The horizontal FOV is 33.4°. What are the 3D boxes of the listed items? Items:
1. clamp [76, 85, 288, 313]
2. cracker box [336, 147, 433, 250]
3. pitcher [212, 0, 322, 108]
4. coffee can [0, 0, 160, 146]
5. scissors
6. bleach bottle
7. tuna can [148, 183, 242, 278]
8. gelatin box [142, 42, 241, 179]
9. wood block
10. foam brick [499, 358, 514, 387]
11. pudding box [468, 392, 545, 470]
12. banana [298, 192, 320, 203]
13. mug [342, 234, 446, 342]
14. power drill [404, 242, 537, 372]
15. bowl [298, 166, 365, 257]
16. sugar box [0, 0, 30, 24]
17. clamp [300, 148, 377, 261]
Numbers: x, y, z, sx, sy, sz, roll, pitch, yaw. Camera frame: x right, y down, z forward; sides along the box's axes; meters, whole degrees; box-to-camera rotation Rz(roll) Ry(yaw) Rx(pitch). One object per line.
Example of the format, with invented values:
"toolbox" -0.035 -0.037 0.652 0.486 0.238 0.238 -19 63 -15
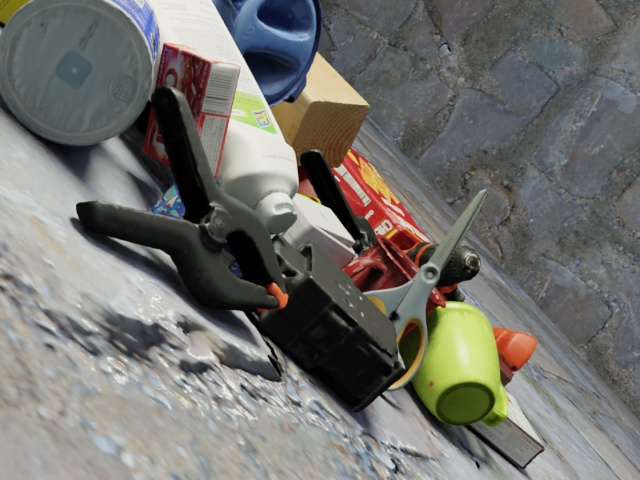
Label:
"clamp" -0.079 -0.018 0.718 0.039 0.120 0.171 -3 -35 43
"cracker box" 0.068 -0.039 1.442 0.164 0.072 0.214 31 19 -54
"pitcher" -0.123 -0.227 1.094 0.243 0.149 0.144 27 32 33
"coffee can" -0.168 -0.135 0.763 0.102 0.103 0.140 43 11 -18
"scissors" 0.074 0.031 0.928 0.096 0.201 0.016 22 -12 -8
"bleach bottle" -0.091 -0.109 0.871 0.102 0.068 0.251 -1 51 -42
"tuna can" -0.085 -0.005 0.791 0.086 0.034 0.086 44 10 -10
"gelatin box" -0.098 -0.096 0.798 0.030 0.089 0.073 3 17 -38
"wood block" -0.045 -0.181 1.255 0.090 0.090 0.206 -1 39 -40
"foam brick" 0.175 0.144 1.213 0.078 0.053 0.051 47 10 11
"pudding box" 0.178 0.179 1.127 0.113 0.039 0.090 38 14 -27
"banana" -0.013 -0.017 1.139 0.197 0.037 0.069 -1 77 -73
"mug" 0.051 0.051 0.982 0.093 0.081 0.117 53 12 34
"power drill" 0.173 0.077 1.273 0.187 0.057 0.185 48 -21 -16
"bowl" 0.004 -0.054 1.287 0.162 0.055 0.162 44 10 -10
"sugar box" -0.262 -0.217 0.866 0.176 0.048 0.093 37 14 -48
"clamp" 0.034 -0.002 1.144 0.209 0.036 0.164 30 44 -67
